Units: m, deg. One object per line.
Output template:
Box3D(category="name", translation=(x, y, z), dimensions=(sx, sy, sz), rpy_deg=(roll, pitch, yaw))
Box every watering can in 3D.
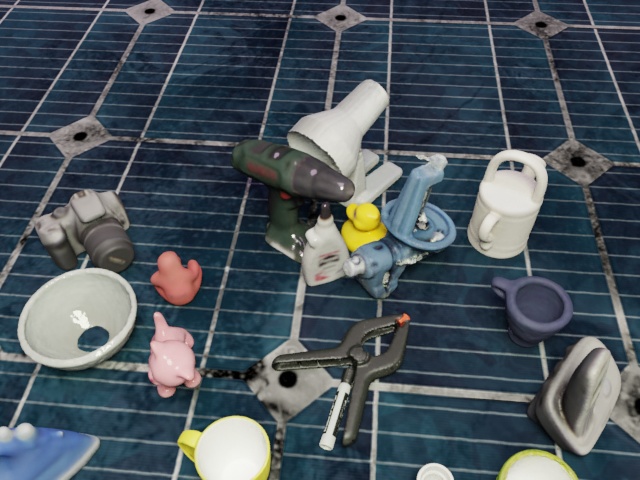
Box3D(category="watering can", translation=(0.306, -0.072, 0.923), dimensions=(0.100, 0.194, 0.173), rpy_deg=(12, 52, 11))

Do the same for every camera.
Box3D(category="camera", translation=(-0.378, -0.008, 0.944), dimensions=(0.143, 0.101, 0.136), rpy_deg=(-29, 56, -20))

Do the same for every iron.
Box3D(category="iron", translation=(-0.415, 0.273, 0.688), dimensions=(0.259, 0.141, 0.118), rpy_deg=(-21, 53, -16))

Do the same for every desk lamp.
Box3D(category="desk lamp", translation=(0.049, -0.156, 0.984), dimensions=(0.117, 0.214, 0.204), rpy_deg=(34, 59, 26))

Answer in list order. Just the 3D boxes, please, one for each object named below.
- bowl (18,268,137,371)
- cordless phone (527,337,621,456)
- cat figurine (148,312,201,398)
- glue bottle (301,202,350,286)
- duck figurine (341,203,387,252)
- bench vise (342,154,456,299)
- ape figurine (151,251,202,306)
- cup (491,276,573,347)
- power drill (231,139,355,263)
Box3D(category="bowl", translation=(-0.348, 0.128, 0.849), dimensions=(0.167, 0.075, 0.167), rpy_deg=(0, 51, 1))
Box3D(category="cordless phone", translation=(0.345, 0.174, 0.725), dimensions=(0.094, 0.185, 0.148), rpy_deg=(29, 57, 23))
Box3D(category="cat figurine", translation=(-0.208, 0.158, 0.793), dimensions=(0.067, 0.118, 0.127), rpy_deg=(-18, 52, -13))
Box3D(category="glue bottle", translation=(0.008, 0.003, 0.880), dimensions=(0.078, 0.173, 0.037), rpy_deg=(-20, 53, -15))
Box3D(category="duck figurine", translation=(0.082, -0.021, 0.955), dimensions=(0.104, 0.086, 0.078), rpy_deg=(37, 60, 27))
Box3D(category="bench vise", translation=(0.133, -0.014, 0.862), dimensions=(0.121, 0.220, 0.208), rpy_deg=(28, 56, 22))
Box3D(category="ape figurine", translation=(-0.228, 0.053, 0.897), dimensions=(0.078, 0.092, 0.076), rpy_deg=(-6, 51, -3))
Box3D(category="cup", translation=(0.297, 0.108, 0.839), dimensions=(0.117, 0.095, 0.092), rpy_deg=(31, 58, 24))
Box3D(category="power drill", translation=(-0.040, -0.063, 0.913), dimensions=(0.229, 0.208, 0.076), rpy_deg=(30, 57, 23))
